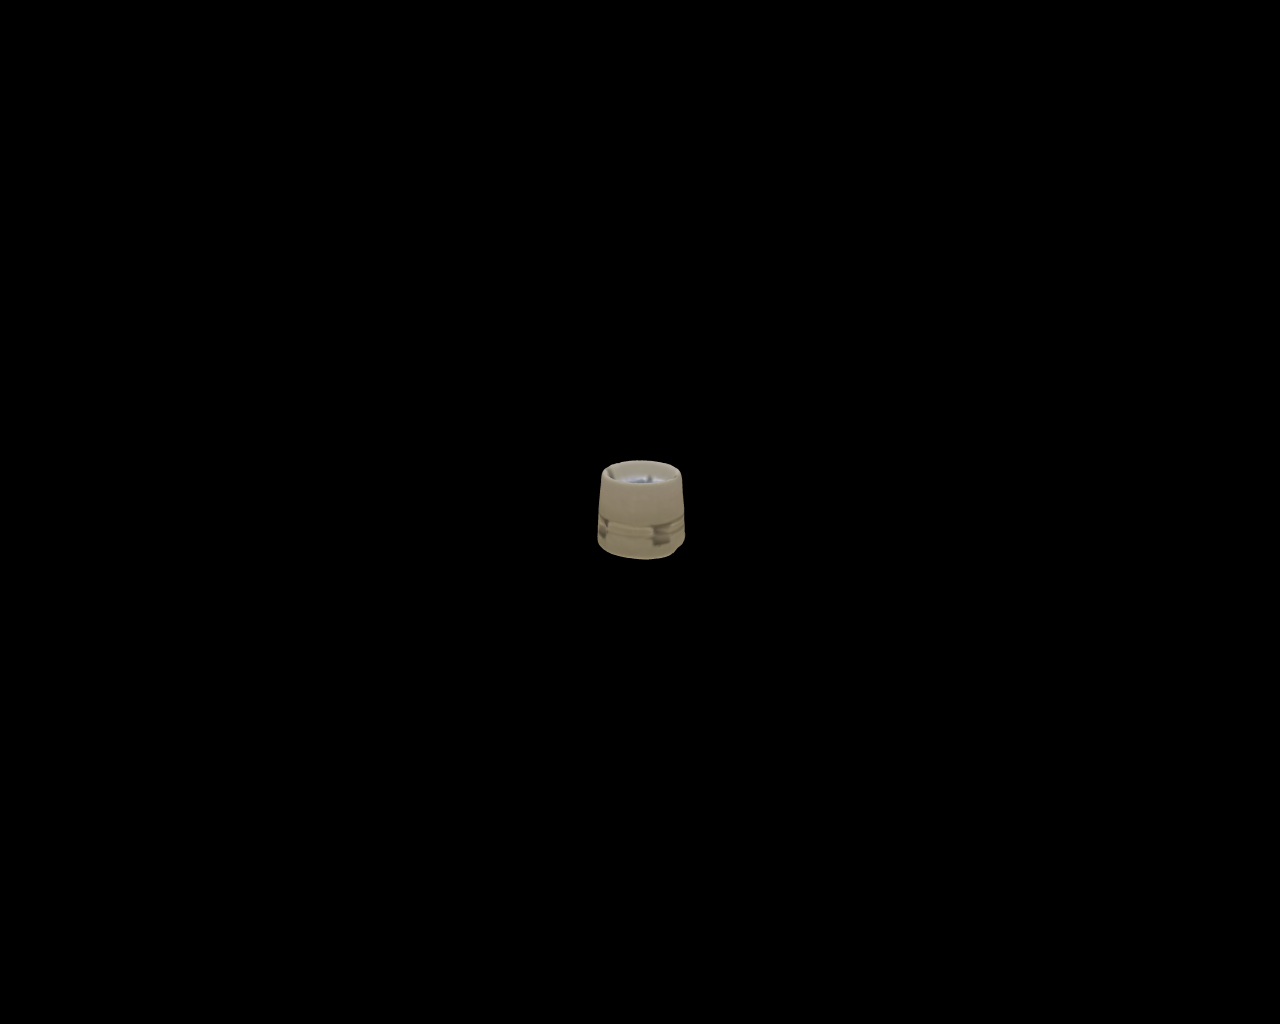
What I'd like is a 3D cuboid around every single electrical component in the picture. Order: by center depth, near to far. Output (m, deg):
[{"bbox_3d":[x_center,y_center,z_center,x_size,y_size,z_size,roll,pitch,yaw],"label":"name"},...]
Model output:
[{"bbox_3d":[0.001,-0.003,0.650,0.055,0.047,0.055,0,19,0],"label":"electrical component"}]
